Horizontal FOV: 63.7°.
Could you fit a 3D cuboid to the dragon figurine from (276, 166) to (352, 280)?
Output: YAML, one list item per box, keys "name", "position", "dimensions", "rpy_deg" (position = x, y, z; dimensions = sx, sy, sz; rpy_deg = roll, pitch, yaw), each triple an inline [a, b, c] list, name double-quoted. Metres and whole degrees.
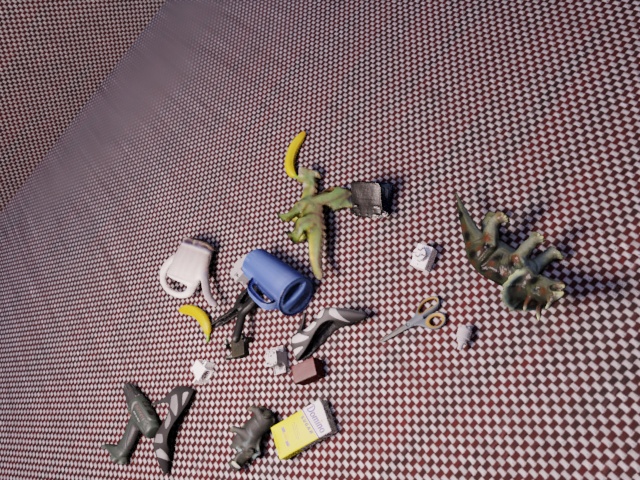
- name: "dragon figurine"
  position: [0.005, -0.083, 1.642]
  dimensions: [0.242, 0.418, 0.120]
  rpy_deg: [-35, -36, 5]

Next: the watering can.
- name: "watering can"
  position: [-0.442, 0.108, 1.832]
  dimensions: [0.349, 0.226, 0.102]
  rpy_deg: [13, -15, 38]
